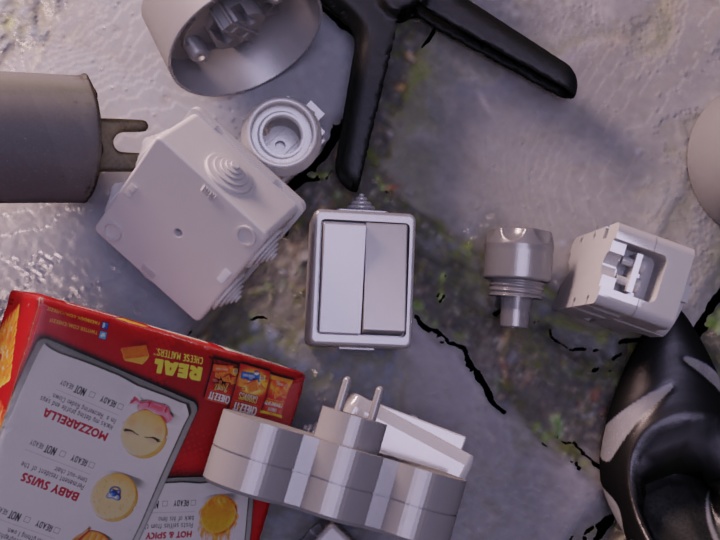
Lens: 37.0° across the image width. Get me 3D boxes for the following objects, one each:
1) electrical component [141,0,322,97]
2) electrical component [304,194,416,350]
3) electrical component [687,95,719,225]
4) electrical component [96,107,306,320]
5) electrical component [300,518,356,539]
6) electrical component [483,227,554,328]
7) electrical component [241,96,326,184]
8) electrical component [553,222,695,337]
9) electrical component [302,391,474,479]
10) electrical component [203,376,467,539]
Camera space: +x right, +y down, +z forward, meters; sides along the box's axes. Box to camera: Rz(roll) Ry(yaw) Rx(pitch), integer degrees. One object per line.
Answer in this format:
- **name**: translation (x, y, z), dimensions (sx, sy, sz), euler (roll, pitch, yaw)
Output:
- **electrical component**: translation (-0.077, -0.152, 0.640), dimensions (0.099, 0.099, 0.064), euler (-32, 83, -7)
- **electrical component**: translation (0.000, 0.000, 0.652), dimensions (0.062, 0.061, 0.096), euler (3, 85, -6)
- **electrical component**: translation (0.272, -0.074, 0.685), dimensions (0.108, 0.060, 0.108), euler (0, 85, -6)
- **electrical component**: translation (-0.095, -0.031, 0.628), dimensions (0.100, 0.048, 0.099), euler (42, 124, -1)
- **electrical component**: translation (-0.020, 0.203, 0.640), dimensions (0.076, 0.047, 0.083), euler (44, 83, -1)
- **electrical component**: translation (0.098, 0.005, 0.670), dimensions (0.043, 0.043, 0.062), euler (5, 86, -5)
- **electrical component**: translation (-0.048, -0.078, 0.656), dimensions (0.048, 0.055, 0.066), euler (44, 83, -1)
- **electrical component**: translation (0.162, 0.008, 0.653), dimensions (0.056, 0.089, 0.050), euler (19, 84, -4)
- **electrical component**: translation (0.013, 0.108, 0.644), dimensions (0.096, 0.062, 0.061), euler (29, 83, -3)
- **electrical component**: translation (-0.008, 0.096, 0.580), dimensions (0.138, 0.052, 0.073), euler (18, 84, -8)
